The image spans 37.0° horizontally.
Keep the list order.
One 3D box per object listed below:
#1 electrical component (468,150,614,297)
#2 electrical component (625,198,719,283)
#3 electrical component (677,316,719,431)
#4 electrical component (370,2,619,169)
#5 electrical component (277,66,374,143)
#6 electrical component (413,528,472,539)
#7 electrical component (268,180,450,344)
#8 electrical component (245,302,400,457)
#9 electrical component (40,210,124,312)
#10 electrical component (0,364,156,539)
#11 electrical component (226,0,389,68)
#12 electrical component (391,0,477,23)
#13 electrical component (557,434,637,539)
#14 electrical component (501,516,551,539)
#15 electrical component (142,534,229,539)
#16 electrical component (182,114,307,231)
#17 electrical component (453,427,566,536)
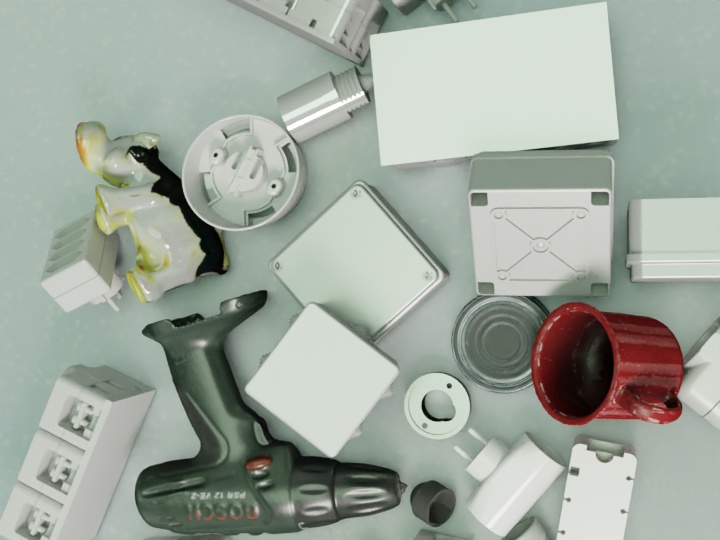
[{"bbox_3d":[0.142,-0.036,0.839,0.109,0.056,0.108,0,130,12],"label":"electrical component"},{"bbox_3d":[0.241,-0.020,0.814,0.078,0.113,0.057,-1,88,13],"label":"electrical component"},{"bbox_3d":[0.291,0.072,0.833,0.059,0.054,0.095,40,99,9],"label":"electrical component"},{"bbox_3d":[0.109,-0.144,0.869,0.186,0.060,0.105,-5,90,13],"label":"electrical component"},{"bbox_3d":[-0.024,-0.144,0.909,0.081,0.043,0.043,-24,85,11],"label":"electrical component"},{"bbox_3d":[0.058,0.267,0.891,0.056,0.050,0.089,10,93,13],"label":"electrical component"},{"bbox_3d":[0.000,0.000,0.898,0.109,0.056,0.108,-42,82,10],"label":"electrical component"},{"bbox_3d":[-0.027,0.083,0.847,0.100,0.048,0.099,37,94,3],"label":"electrical component"},{"bbox_3d":[-0.234,0.004,0.949,0.047,0.083,0.075,-26,123,12],"label":"electrical component"},{"bbox_3d":[-0.250,0.164,0.941,0.062,0.089,0.150,24,96,12],"label":"electrical component"},{"bbox_3d":[-0.076,-0.243,0.888,0.186,0.105,0.060,28,97,11],"label":"electrical component"},{"bbox_3d":[0.066,-0.239,0.885,0.083,0.047,0.075,-36,83,11],"label":"electrical component"},{"bbox_3d":[0.188,0.181,0.857,0.050,0.056,0.089,10,93,13],"label":"electrical component"},{"bbox_3d":[0.143,0.232,0.878,0.040,0.040,0.046,-38,88,11],"label":"electrical component"},{"bbox_3d":[-0.163,0.267,0.937,0.096,0.061,0.061,-5,90,13],"label":"electrical component"},{"bbox_3d":[-0.096,-0.082,0.915,0.099,0.064,0.099,0,91,13],"label":"electrical component"},{"bbox_3d":[0.113,0.162,0.880,0.079,0.044,0.077,40,99,9],"label":"electrical component"}]
